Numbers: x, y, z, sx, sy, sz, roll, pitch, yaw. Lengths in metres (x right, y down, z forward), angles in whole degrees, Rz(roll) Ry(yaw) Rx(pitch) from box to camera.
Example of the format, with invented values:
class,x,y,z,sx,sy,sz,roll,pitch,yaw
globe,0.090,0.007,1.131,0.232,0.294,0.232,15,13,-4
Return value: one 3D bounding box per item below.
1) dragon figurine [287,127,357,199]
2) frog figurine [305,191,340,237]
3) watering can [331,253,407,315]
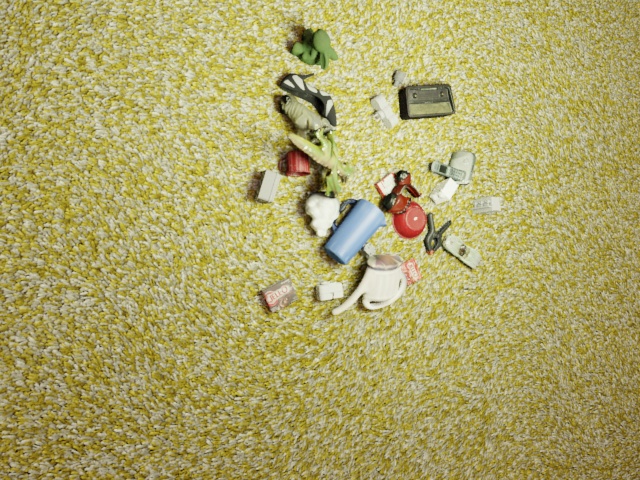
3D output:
class,x,y,z,sx,sy,sz,roll,pitch,yaw
dragon figurine,0.021,-0.266,1.840,0.413,0.121,0.243,-17,86,-59
frog figurine,0.006,-0.096,1.899,0.136,0.122,0.162,18,69,-39
watering can,0.200,0.168,1.945,0.349,0.105,0.221,-9,114,-33
